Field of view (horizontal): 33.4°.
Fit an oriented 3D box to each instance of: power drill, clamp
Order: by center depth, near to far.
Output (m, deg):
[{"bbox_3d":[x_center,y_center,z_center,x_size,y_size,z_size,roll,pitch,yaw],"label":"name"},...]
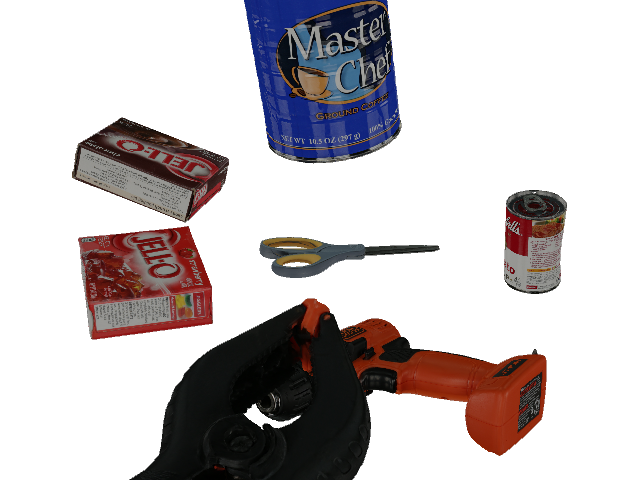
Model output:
[{"bbox_3d":[-0.021,0.091,0.386,0.120,0.039,0.171,24,49,17],"label":"clamp"},{"bbox_3d":[0.065,0.110,0.818,0.188,0.057,0.184,10,17,30],"label":"power drill"}]

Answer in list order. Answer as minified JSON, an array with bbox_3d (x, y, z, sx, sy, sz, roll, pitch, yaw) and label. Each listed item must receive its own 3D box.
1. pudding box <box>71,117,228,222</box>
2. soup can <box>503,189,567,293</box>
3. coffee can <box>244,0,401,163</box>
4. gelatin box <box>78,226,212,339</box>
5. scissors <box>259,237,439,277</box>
[{"bbox_3d":[-0.148,-0.064,0.943,0.113,0.039,0.090,19,24,7],"label":"pudding box"},{"bbox_3d":[0.247,0.002,1.231,0.068,0.102,0.068,-3,30,1],"label":"soup can"},{"bbox_3d":[0.001,-0.141,0.771,0.103,0.140,0.103,-7,30,4],"label":"coffee can"},{"bbox_3d":[-0.110,0.023,0.661,0.073,0.030,0.089,-6,27,-13],"label":"gelatin box"},{"bbox_3d":[0.031,0.020,1.178,0.202,0.016,0.096,3,24,5],"label":"scissors"}]
